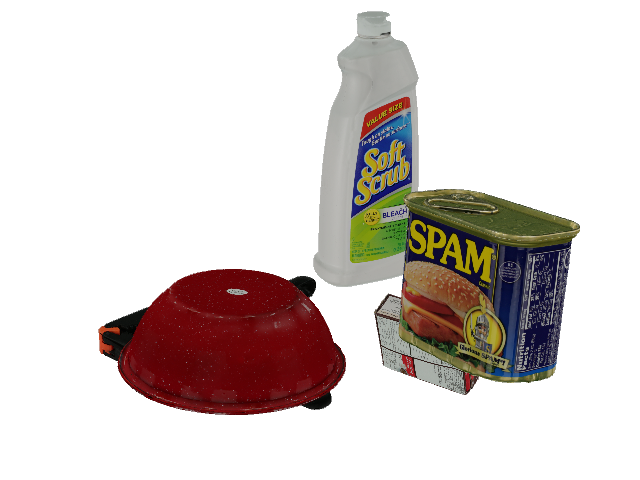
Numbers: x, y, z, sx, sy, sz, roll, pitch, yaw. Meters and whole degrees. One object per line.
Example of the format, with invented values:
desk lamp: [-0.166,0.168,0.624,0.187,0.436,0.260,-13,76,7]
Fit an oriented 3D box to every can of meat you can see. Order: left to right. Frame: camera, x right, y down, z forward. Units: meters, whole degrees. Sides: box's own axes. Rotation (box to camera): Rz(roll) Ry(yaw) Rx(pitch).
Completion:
can of meat: [0.089,0.023,0.591,0.057,0.084,0.102,-7,19,-34]

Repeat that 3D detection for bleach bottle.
bleach bottle: [0.043,-0.086,1.004,0.102,0.251,0.068,-11,24,-22]

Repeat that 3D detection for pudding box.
pudding box: [0.120,0.116,1.199,0.114,0.090,0.039,15,45,29]

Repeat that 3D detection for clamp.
clamp: [-0.091,0.095,0.957,0.209,0.036,0.164,-4,37,-12]

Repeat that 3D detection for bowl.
bowl: [-0.061,0.061,0.749,0.162,0.055,0.162,3,19,-1]
